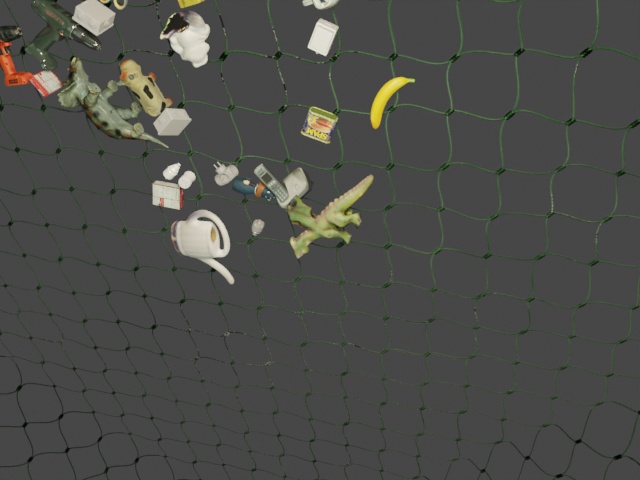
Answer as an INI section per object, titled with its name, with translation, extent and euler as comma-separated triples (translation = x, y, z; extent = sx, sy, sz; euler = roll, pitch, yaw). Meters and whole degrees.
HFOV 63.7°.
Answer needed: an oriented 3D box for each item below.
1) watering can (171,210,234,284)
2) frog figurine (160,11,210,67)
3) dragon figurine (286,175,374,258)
[watering can]
translation = -0.451, 0.033, 1.993
extent = 0.224, 0.106, 0.340
euler = 2, 123, 12
[frog figurine]
translation = -0.390, -0.613, 1.572
extent = 0.136, 0.125, 0.157
euler = -27, 151, 18
[dragon figurine]
translation = 0.005, -0.089, 1.764
extent = 0.242, 0.125, 0.401
euler = 11, 128, -15
